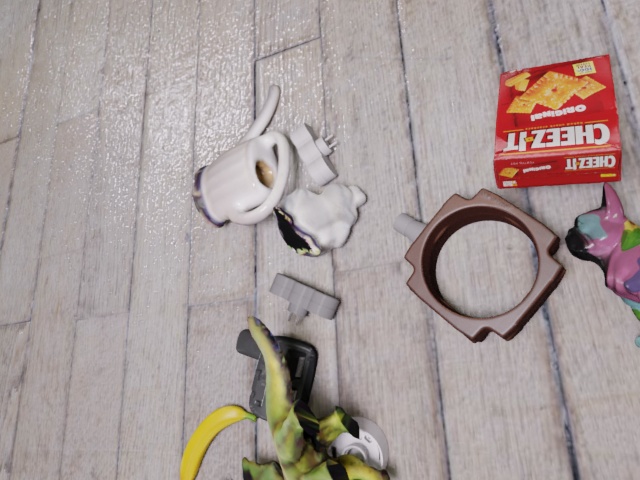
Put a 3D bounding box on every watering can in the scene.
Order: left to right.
[{"bbox_3d":[-0.154,-0.163,1.068,0.222,0.356,0.102,-24,-41,24],"label":"watering can"}]

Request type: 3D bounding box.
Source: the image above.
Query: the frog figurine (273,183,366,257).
[{"bbox_3d":[0.003,-0.048,0.960,0.139,0.120,0.162,38,59,22],"label":"frog figurine"}]

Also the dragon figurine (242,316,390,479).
[{"bbox_3d":[-0.051,0.341,0.794,0.239,0.415,0.122,-46,-22,27],"label":"dragon figurine"}]
